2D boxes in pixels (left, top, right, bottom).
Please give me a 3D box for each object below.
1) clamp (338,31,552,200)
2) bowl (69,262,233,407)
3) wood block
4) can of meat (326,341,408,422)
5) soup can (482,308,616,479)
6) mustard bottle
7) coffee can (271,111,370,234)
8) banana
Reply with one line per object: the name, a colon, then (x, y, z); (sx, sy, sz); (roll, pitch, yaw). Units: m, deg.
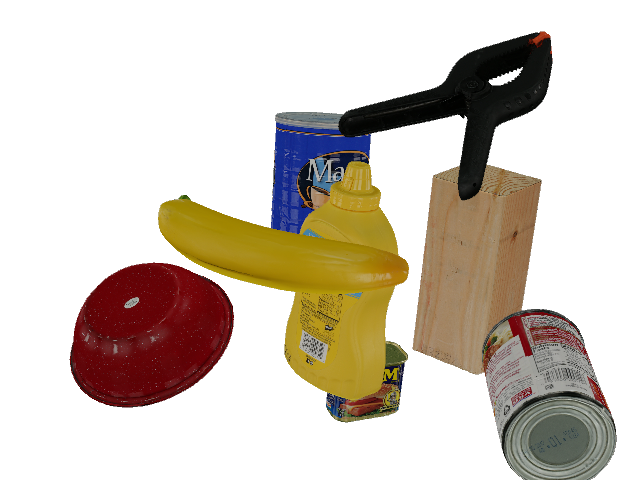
clamp: (0.143, -0.120, 0.961); (0.209, 0.036, 0.165); (-33, 46, -17)
bowl: (-0.164, 0.073, 0.981); (0.162, 0.162, 0.055); (0, -43, 19)
wood block: (0.171, 0.029, 1.176); (0.090, 0.206, 0.090); (19, 25, 33)
can of meat: (0.059, 0.185, 1.397); (0.102, 0.084, 0.057); (-5, 25, -23)
soup can: (0.139, 0.095, 0.659); (0.068, 0.068, 0.102); (0, 25, 2)
mustard bottle: (0.020, 0.028, 0.882); (0.058, 0.192, 0.096); (-12, 28, -39)
coffee can: (0.000, -0.061, 1.133); (0.103, 0.140, 0.103); (3, 12, -1)
banana: (-0.041, 0.001, 0.699); (0.198, 0.037, 0.069); (19, 37, 31)
